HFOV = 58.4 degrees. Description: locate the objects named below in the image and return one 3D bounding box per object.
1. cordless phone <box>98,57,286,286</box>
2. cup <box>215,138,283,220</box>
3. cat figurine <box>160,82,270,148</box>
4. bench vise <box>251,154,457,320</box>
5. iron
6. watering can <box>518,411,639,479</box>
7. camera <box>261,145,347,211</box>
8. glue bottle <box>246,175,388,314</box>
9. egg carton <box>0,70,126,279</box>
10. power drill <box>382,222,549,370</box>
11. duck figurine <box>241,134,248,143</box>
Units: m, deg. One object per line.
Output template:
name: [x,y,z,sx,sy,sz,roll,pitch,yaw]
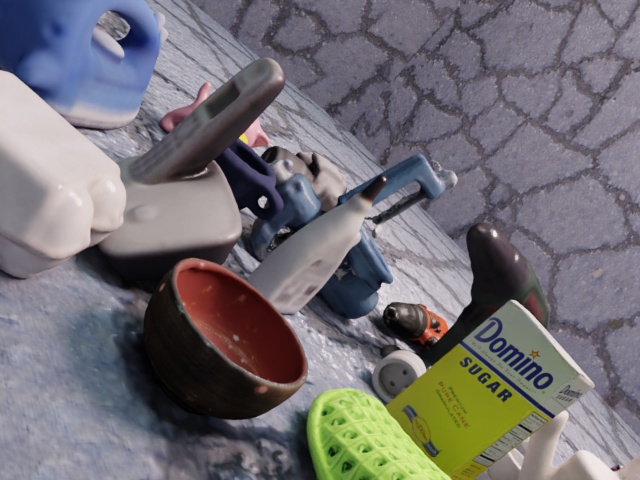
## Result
cordless phone: [-0.090,-0.059,0.446,0.094,0.185,0.147,32,18,-40]
cup: [-0.097,-0.046,0.577,0.117,0.095,0.092,48,14,17]
cat figurine: [-0.131,-0.155,0.759,0.127,0.117,0.067,49,14,20]
bench vise: [0.040,-0.030,0.656,0.208,0.219,0.121,34,16,-34]
iron: [-0.222,-0.202,0.588,0.118,0.141,0.259,44,13,3]
watering can: [0.256,0.239,0.525,0.173,0.194,0.101,44,13,3]
camera: [-0.034,-0.104,0.922,0.137,0.100,0.143,35,16,-32]
glue bottle: [0.005,0.002,0.560,0.037,0.173,0.078,51,15,29]
egg carton: [-0.196,-0.047,0.353,0.150,0.069,0.107,42,14,-7]
power drill: [0.181,0.099,0.698,0.231,0.208,0.075,31,18,-41]
duck figurine: [-0.125,-0.099,0.676,0.077,0.086,0.105,48,14,18]
